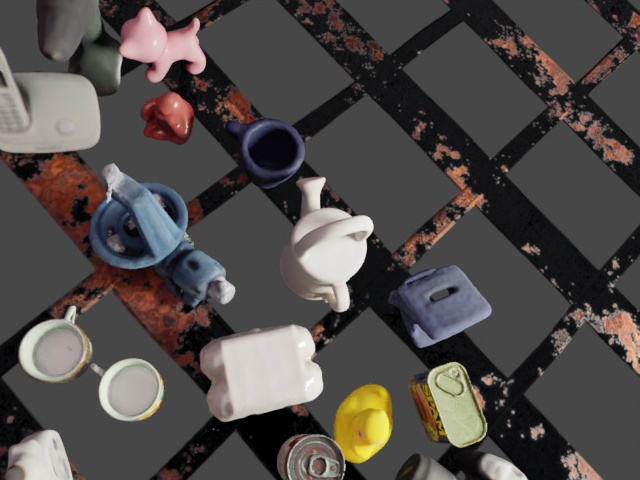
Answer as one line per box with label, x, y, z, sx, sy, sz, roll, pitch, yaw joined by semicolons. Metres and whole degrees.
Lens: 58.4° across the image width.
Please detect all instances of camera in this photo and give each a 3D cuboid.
camera;0.174;0.322;0.726;0.137;0.100;0.143;37;69;1

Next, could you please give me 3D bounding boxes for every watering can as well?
watering can;0.005;0.003;0.742;0.101;0.194;0.173;-35;82;-20

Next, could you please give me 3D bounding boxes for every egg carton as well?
egg carton;-0.075;0.167;0.738;0.150;0.069;0.107;-11;75;-15

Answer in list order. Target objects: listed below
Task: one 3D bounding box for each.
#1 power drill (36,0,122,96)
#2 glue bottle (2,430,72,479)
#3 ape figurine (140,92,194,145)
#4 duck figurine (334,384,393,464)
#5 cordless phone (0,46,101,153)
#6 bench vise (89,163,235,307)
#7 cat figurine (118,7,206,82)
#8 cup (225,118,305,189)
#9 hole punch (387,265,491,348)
power drill;-0.315;-0.285;0.758;0.076;0.208;0.229;1;72;-11
glue bottle;-0.305;0.244;0.608;0.037;0.173;0.078;-18;77;-17
ape figurine;-0.212;-0.178;0.808;0.076;0.092;0.078;-36;83;-20
duck figurine;0.064;0.236;0.738;0.077;0.086;0.105;29;69;-2
cordless phone;-0.365;-0.188;0.728;0.148;0.185;0.094;-7;74;-14
bench vise;-0.186;-0.012;0.692;0.207;0.219;0.121;21;69;-5
cat figurine;-0.230;-0.288;0.825;0.128;0.117;0.067;-22;78;-18
cup;-0.085;-0.119;0.815;0.118;0.095;0.092;30;69;-1
hole punch;0.166;0.088;0.805;0.109;0.091;0.101;-21;78;-18
